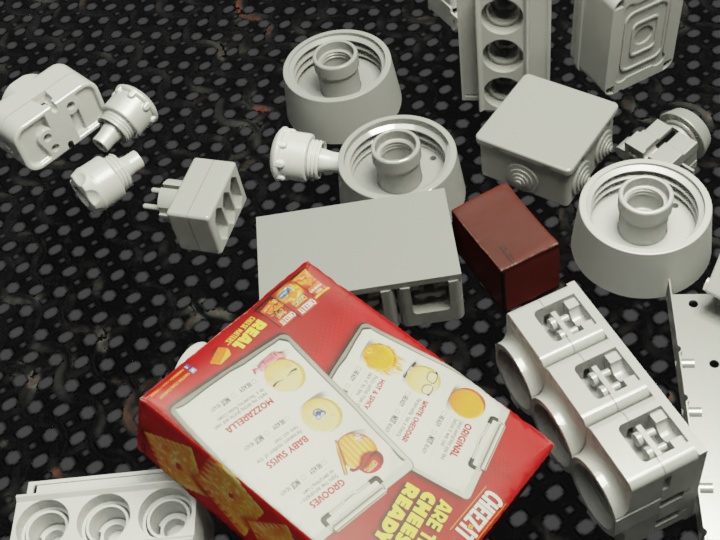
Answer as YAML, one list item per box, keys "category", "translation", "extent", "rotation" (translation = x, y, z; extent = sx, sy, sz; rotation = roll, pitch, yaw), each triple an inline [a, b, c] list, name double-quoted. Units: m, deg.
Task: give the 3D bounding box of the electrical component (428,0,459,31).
- category: "electrical component"
  translation: [0.127, -0.294, 1.050]
  extent: [0.121, 0.063, 0.078]
  rotation: [-29, 52, -14]

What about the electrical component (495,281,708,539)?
- category: "electrical component"
  translation: [0.154, 0.096, 0.712]
  extent: [0.062, 0.089, 0.150]
  rotation: [-24, 51, -10]

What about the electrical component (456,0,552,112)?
- category: "electrical component"
  translation: [0.128, -0.204, 0.940]
  extent: [0.079, 0.121, 0.063]
  rotation: [4, 50, 12]

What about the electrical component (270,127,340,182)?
- category: "electrical component"
  translation: [-0.045, -0.097, 0.932]
  extent: [0.062, 0.048, 0.048]
  rotation: [10, 53, 8]

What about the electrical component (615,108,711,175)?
- category: "electrical component"
  translation: [0.254, -0.100, 0.884]
  extent: [0.055, 0.048, 0.066]
  rotation: [-41, 56, -13]

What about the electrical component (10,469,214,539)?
- category: "electrical component"
  translation: [-0.162, 0.178, 0.715]
  extent: [0.121, 0.063, 0.078]
  rotation: [-6, 50, 4]

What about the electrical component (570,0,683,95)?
- category: "electrical component"
  translation: [0.232, -0.221, 0.942]
  extent: [0.078, 0.113, 0.057]
  rotation: [-26, 55, -12]

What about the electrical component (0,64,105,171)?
- category: "electrical component"
  translation: [-0.295, -0.146, 1.005]
  extent: [0.059, 0.053, 0.095]
  rotation: [34, 63, 30]

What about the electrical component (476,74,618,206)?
- category: "electrical component"
  translation: [0.157, -0.109, 0.904]
  extent: [0.100, 0.048, 0.099]
  rotation: [25, 59, 26]

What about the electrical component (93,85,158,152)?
- category: "electrical component"
  translation: [-0.221, -0.137, 0.993]
  extent: [0.048, 0.048, 0.062]
  rotation: [24, 66, 26]

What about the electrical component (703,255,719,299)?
- category: "electrical component"
  translation: [0.297, -0.008, 0.776]
  extent: [0.061, 0.096, 0.062]
  rotation: [29, 31, 28]

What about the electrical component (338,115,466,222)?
- category: "electrical component"
  translation: [0.032, -0.083, 0.896]
  extent: [0.108, 0.060, 0.108]
  rotation: [-5, 51, 6]

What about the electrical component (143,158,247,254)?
- category: "electrical component"
  translation: [-0.146, -0.057, 0.913]
  extent: [0.077, 0.047, 0.065]
  rotation: [8, 53, 16]

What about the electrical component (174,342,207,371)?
- category: "electrical component"
  translation: [-0.104, 0.100, 0.781]
  extent: [0.077, 0.044, 0.079]
  rotation: [24, 59, 26]

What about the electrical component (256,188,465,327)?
- category: "electrical component"
  translation: [0.000, 0.000, 0.834]
  extent: [0.150, 0.061, 0.089]
  rotation: [-9, 50, 2]

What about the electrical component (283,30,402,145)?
- category: "electrical component"
  translation: [-0.019, -0.173, 0.978]
  extent: [0.108, 0.060, 0.108]
  rotation: [-5, 51, 6]

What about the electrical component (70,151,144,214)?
- category: "electrical component"
  translation: [-0.220, -0.082, 0.949]
  extent: [0.062, 0.043, 0.043]
  rotation: [-37, 55, -21]

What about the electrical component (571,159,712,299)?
- category: "electrical component"
  translation: [0.219, -0.039, 0.830]
  extent: [0.108, 0.060, 0.108]
  rotation: [-5, 51, 6]
